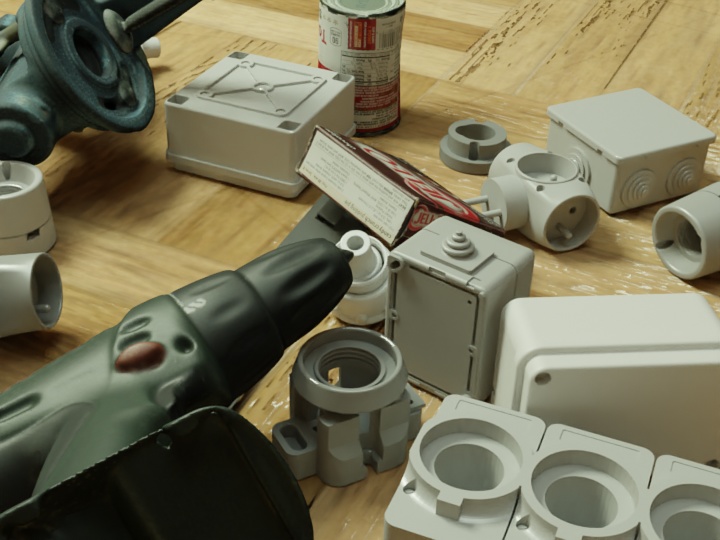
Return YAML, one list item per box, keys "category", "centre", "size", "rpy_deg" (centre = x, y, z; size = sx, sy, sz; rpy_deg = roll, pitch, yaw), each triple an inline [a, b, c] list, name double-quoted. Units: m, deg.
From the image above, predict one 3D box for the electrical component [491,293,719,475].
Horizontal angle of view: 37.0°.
- category: "electrical component"
  centre: [0.128, 0.059, 0.543]
  size: [0.113, 0.078, 0.057]
  rpy_deg: [-1, 32, -5]

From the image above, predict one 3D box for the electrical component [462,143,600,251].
- category: "electrical component"
  centre: [0.108, -0.047, 0.727]
  size: [0.079, 0.044, 0.077]
  rpy_deg: [-12, 37, -19]

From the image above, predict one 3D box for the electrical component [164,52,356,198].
- category: "electrical component"
  centre: [-0.072, -0.111, 0.798]
  size: [0.109, 0.056, 0.108]
  rpy_deg: [15, 37, 18]

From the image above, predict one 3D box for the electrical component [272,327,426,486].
- category: "electrical component"
  centre: [-0.005, 0.066, 0.543]
  size: [0.078, 0.057, 0.058]
  rpy_deg: [-16, 38, -24]

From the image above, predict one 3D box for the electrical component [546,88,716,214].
- category: "electrical component"
  centre: [0.194, -0.088, 0.786]
  size: [0.100, 0.048, 0.099]
  rpy_deg: [-14, 38, -23]

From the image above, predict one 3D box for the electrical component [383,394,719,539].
- category: "electrical component"
  centre: [0.094, 0.117, 0.470]
  size: [0.150, 0.061, 0.089]
  rpy_deg: [14, 36, 17]

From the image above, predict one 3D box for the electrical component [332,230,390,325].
- category: "electrical component"
  centre: [0.000, 0.000, 0.630]
  size: [0.048, 0.062, 0.048]
  rpy_deg: [-2, 60, 4]

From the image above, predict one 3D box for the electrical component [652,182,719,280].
- category: "electrical component"
  centre: [0.222, -0.024, 0.692]
  size: [0.047, 0.055, 0.055]
  rpy_deg: [-19, 40, -23]

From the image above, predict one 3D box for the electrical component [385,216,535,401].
- category: "electrical component"
  centre: [0.055, 0.016, 0.585]
  size: [0.062, 0.096, 0.061]
  rpy_deg: [24, 40, 29]

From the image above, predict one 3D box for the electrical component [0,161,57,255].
- category: "electrical component"
  centre: [-0.226, -0.038, 0.691]
  size: [0.055, 0.047, 0.055]
  rpy_deg: [2, 34, -1]

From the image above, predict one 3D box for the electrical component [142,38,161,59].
- category: "electrical component"
  centre: [-0.201, -0.187, 0.914]
  size: [0.062, 0.048, 0.048]
  rpy_deg: [-12, 36, -31]

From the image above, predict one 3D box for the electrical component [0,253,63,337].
- category: "electrical component"
  centre: [-0.215, 0.018, 0.590]
  size: [0.077, 0.043, 0.079]
  rpy_deg: [-4, 12, 8]
